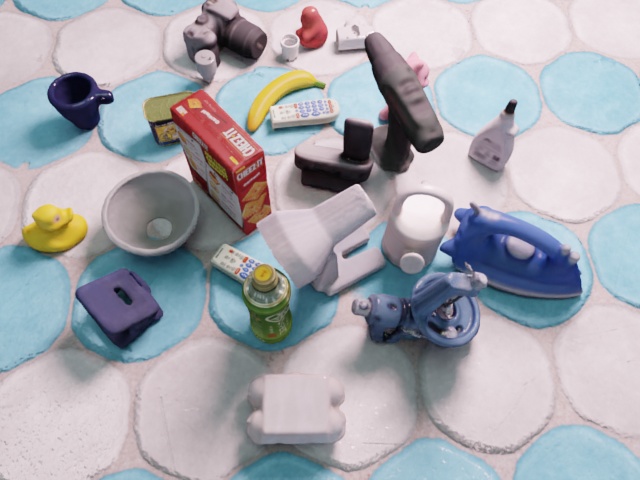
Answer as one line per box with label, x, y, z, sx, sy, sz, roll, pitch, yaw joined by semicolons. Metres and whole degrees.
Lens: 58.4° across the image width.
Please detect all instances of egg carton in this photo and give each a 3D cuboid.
egg carton;-0.036;0.256;0.872;0.150;0.069;0.107;-1;64;-3

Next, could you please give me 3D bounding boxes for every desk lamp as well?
desk lamp;0.008;0.003;0.918;0.203;0.213;0.117;-27;68;-14

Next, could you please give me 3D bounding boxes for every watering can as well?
watering can;0.165;-0.025;0.949;0.101;0.194;0.173;-7;64;-5

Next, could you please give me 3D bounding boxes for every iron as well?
iron;0.344;0.014;0.966;0.258;0.141;0.119;23;65;9

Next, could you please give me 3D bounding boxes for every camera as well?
camera;-0.189;-0.427;1.185;0.136;0.101;0.143;31;67;13

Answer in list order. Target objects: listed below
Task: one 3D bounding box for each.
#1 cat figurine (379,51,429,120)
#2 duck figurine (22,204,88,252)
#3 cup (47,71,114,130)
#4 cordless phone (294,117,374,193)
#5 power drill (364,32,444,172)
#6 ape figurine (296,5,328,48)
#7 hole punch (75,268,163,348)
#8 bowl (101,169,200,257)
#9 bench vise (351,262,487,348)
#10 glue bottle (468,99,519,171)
cat figurine;0.173;-0.303;1.129;0.067;0.118;0.128;27;66;11
duck figurine;-0.465;-0.028;0.986;0.104;0.086;0.077;-15;65;-9
cup;-0.444;-0.257;1.095;0.117;0.095;0.091;2;64;-1
cordless phone;0.027;-0.169;1.020;0.147;0.185;0.094;8;64;2
power drill;0.136;-0.230;1.041;0.076;0.208;0.229;-26;67;-14
ape figurine;-0.020;-0.456;1.211;0.076;0.092;0.078;17;64;7
hole punch;-0.322;0.101;0.925;0.101;0.091;0.108;-41;72;-19
bowl;-0.289;-0.037;1.004;0.167;0.075;0.167;1;64;-2
bench vise;0.160;0.109;0.869;0.207;0.220;0.121;-14;65;-9
glue bottle;0.330;-0.198;1.053;0.078;0.173;0.037;35;68;14
